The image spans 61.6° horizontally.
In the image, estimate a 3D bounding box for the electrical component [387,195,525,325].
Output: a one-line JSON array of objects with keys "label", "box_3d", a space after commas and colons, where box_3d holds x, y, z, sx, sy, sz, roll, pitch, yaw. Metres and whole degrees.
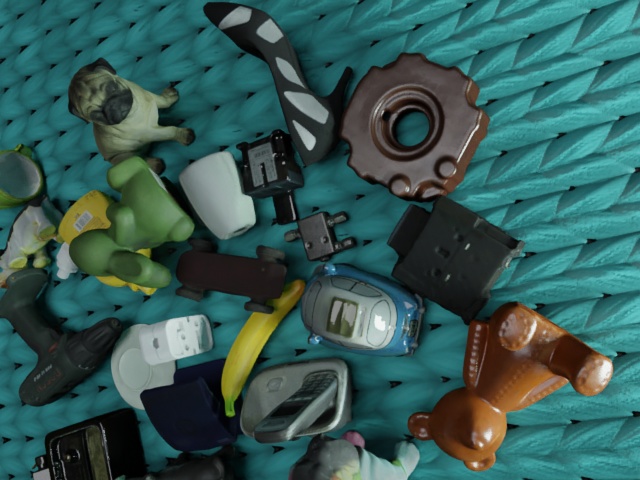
[{"label": "electrical component", "box_3d": [0.148, 0.016, 0.623, 0.134, 0.058, 0.115, 33, 99, 21]}]

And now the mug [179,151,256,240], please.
[{"label": "mug", "box_3d": [-0.144, -0.051, 0.749, 0.109, 0.081, 0.107, -34, 81, 37]}]

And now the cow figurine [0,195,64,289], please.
[{"label": "cow figurine", "box_3d": [-0.502, 0.004, 0.911, 0.167, 0.068, 0.098, -43, 67, 13]}]

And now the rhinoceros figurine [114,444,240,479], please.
[{"label": "rhinoceros figurine", "box_3d": [-0.198, 0.341, 0.738, 0.190, 0.112, 0.073, -18, 83, 15]}]

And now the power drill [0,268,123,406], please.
[{"label": "power drill", "box_3d": [-0.434, 0.143, 0.876, 0.207, 0.086, 0.232, 46, 109, 11]}]

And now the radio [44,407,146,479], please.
[{"label": "radio", "box_3d": [-0.333, 0.384, 0.817, 0.131, 0.073, 0.229, -17, 81, 22]}]

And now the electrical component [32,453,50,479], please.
[{"label": "electrical component", "box_3d": [-0.435, 0.391, 0.882, 0.078, 0.045, 0.102, -23, 80, -7]}]

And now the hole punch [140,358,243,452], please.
[{"label": "hole punch", "box_3d": [-0.173, 0.236, 0.745, 0.142, 0.092, 0.115, -19, 84, 19]}]

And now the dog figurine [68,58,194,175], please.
[{"label": "dog figurine", "box_3d": [-0.301, -0.167, 0.761, 0.172, 0.190, 0.121, -40, 73, 20]}]

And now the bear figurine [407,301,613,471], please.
[{"label": "bear figurine", "box_3d": [0.184, 0.163, 0.564, 0.120, 0.132, 0.195, 34, 96, 4]}]

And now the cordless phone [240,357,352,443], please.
[{"label": "cordless phone", "box_3d": [-0.048, 0.206, 0.635, 0.147, 0.184, 0.088, -13, 87, 23]}]

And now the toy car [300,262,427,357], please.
[{"label": "toy car", "box_3d": [0.038, 0.090, 0.646, 0.162, 0.103, 0.109, 15, 96, 26]}]

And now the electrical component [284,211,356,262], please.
[{"label": "electrical component", "box_3d": [-0.001, -0.002, 0.710, 0.094, 0.021, 0.063, -18, 82, 21]}]

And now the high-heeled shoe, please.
[{"label": "high-heeled shoe", "box_3d": [-0.072, -0.204, 0.705, 0.249, 0.086, 0.145, 28, 87, 9]}]

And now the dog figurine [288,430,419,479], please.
[{"label": "dog figurine", "box_3d": [0.022, 0.295, 0.582, 0.109, 0.219, 0.191, 7, 90, 28]}]

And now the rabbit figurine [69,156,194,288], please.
[{"label": "rabbit figurine", "box_3d": [-0.265, -0.002, 0.760, 0.170, 0.121, 0.159, -38, 75, 1]}]

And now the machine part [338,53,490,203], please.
[{"label": "machine part", "box_3d": [0.109, -0.135, 0.647, 0.180, 0.056, 0.179, -2, 86, 24]}]

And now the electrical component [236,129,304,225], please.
[{"label": "electrical component", "box_3d": [-0.064, -0.081, 0.728, 0.075, 0.047, 0.119, -12, 81, 24]}]

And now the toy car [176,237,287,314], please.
[{"label": "toy car", "box_3d": [-0.121, 0.048, 0.735, 0.202, 0.053, 0.089, 4, 77, 35]}]
